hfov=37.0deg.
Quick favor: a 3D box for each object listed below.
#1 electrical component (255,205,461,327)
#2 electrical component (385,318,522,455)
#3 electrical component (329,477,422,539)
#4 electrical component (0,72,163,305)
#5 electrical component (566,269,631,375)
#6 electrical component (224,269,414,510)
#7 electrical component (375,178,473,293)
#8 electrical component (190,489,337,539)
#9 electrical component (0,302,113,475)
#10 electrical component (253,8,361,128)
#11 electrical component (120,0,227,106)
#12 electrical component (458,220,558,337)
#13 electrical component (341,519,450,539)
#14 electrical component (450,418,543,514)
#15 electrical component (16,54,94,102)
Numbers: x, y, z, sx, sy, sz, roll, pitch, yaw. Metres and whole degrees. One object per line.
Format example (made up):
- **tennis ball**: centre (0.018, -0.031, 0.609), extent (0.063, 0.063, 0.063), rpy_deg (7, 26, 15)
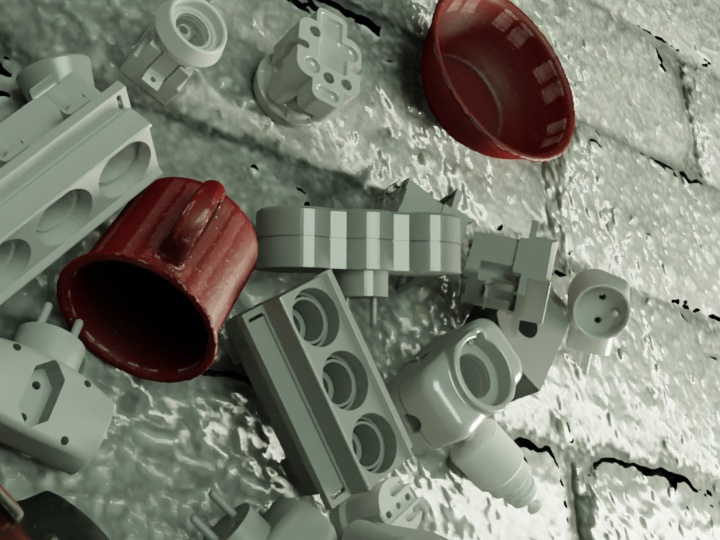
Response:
- **electrical component**: centre (0.000, 0.000, 0.700), extent (0.138, 0.052, 0.073), rpy_deg (2, 85, -19)
- **electrical component**: centre (0.065, 0.077, 0.732), extent (0.095, 0.059, 0.053), rpy_deg (-38, 96, -45)
- **electrical component**: centre (0.010, 0.148, 0.657), extent (0.040, 0.046, 0.040), rpy_deg (20, 57, -33)
- **electrical component**: centre (-0.171, -0.043, 0.556), extent (0.063, 0.078, 0.121), rpy_deg (38, 66, 19)
- **electrical component**: centre (0.186, 0.043, 0.857), extent (0.077, 0.043, 0.079), rpy_deg (-50, 150, -78)
- **electrical component**: centre (-0.027, 0.071, 0.644), extent (0.079, 0.063, 0.121), rpy_deg (-28, 95, -46)
- **electrical component**: centre (0.041, -0.029, 0.778), extent (0.064, 0.042, 0.081), rpy_deg (37, 48, -20)
- **electrical component**: centre (-0.061, 0.156, 0.592), extent (0.079, 0.043, 0.077), rpy_deg (48, 46, -11)
- **electrical component**: centre (-0.166, 0.053, 0.552), extent (0.077, 0.043, 0.079), rpy_deg (33, 51, -25)
- **electrical component**: centre (-0.038, -0.135, 0.751), extent (0.058, 0.057, 0.078), rpy_deg (22, 56, -32)
- **electrical component**: centre (-0.117, -0.143, 0.686), extent (0.048, 0.055, 0.066), rpy_deg (38, 48, -21)
- **electrical component**: centre (0.105, 0.003, 0.770), extent (0.064, 0.042, 0.081), rpy_deg (12, 44, 9)
- **electrical component**: centre (0.023, 0.204, 0.601), extent (0.078, 0.057, 0.113), rpy_deg (18, 85, -34)
- **electrical component**: centre (0.097, 0.138, 0.743), extent (0.078, 0.040, 0.040), rpy_deg (48, 46, -13)
- **electrical component**: centre (-0.168, -0.087, 0.625), extent (0.044, 0.044, 0.065), rpy_deg (-17, 86, -45)
